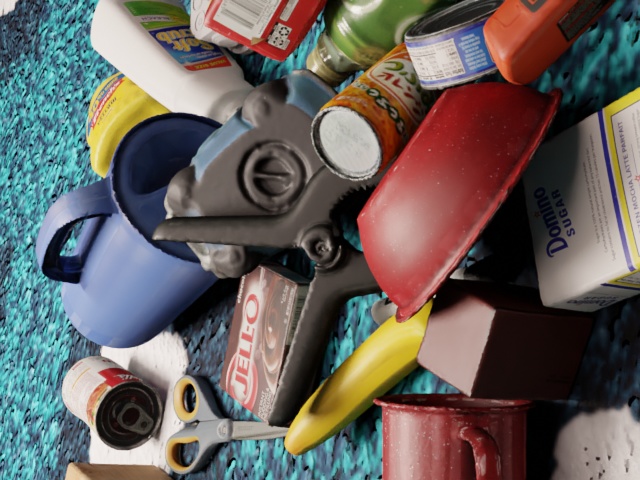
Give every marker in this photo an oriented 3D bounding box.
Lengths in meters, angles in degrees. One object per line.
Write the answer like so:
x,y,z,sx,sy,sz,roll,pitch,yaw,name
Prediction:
0.077,0.033,0.693,0.121,0.020,0.020,-27,61,50,marker

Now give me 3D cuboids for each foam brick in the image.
0.103,0.056,0.597,0.051,0.078,0.053,31,109,53,foam brick

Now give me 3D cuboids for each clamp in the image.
-0.005,0.001,0.720,0.210,0.036,0.164,-42,81,12,clamp

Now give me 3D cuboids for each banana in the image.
0.036,0.085,0.706,0.037,0.069,0.198,50,140,8,banana

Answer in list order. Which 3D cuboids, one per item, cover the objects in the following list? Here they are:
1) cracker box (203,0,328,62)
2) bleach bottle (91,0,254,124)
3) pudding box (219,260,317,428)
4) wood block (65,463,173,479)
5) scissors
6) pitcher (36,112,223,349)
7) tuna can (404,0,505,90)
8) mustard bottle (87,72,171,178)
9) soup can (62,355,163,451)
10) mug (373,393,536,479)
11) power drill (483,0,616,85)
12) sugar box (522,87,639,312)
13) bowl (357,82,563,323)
-0.008,-0.248,0.772,0.164,0.072,0.213,-56,15,31,cracker box
-0.115,-0.152,0.969,0.251,0.102,0.068,42,125,43,bleach bottle
-0.036,0.078,0.832,0.090,0.039,0.113,23,101,57,pudding box
-0.144,0.265,0.905,0.206,0.090,0.090,15,95,56,wood block
-0.082,0.144,0.907,0.202,0.016,0.096,-36,55,47,scissors
-0.154,0.006,0.915,0.243,0.149,0.145,-45,14,53,pitcher
0.095,-0.123,0.640,0.086,0.086,0.034,3,122,56,tuna can
-0.198,-0.126,1.082,0.096,0.058,0.192,-55,24,9,mustard bottle
-0.204,0.157,1.039,0.102,0.068,0.068,17,97,57,soup can
0.079,0.131,0.598,0.117,0.093,0.081,163,108,-79,mug
0.070,-0.174,0.579,0.184,0.057,0.188,-45,70,15,power drill
0.180,-0.032,0.534,0.177,0.048,0.093,-33,56,53,sugar box
0.069,-0.033,0.609,0.162,0.055,0.162,-56,0,0,bowl
